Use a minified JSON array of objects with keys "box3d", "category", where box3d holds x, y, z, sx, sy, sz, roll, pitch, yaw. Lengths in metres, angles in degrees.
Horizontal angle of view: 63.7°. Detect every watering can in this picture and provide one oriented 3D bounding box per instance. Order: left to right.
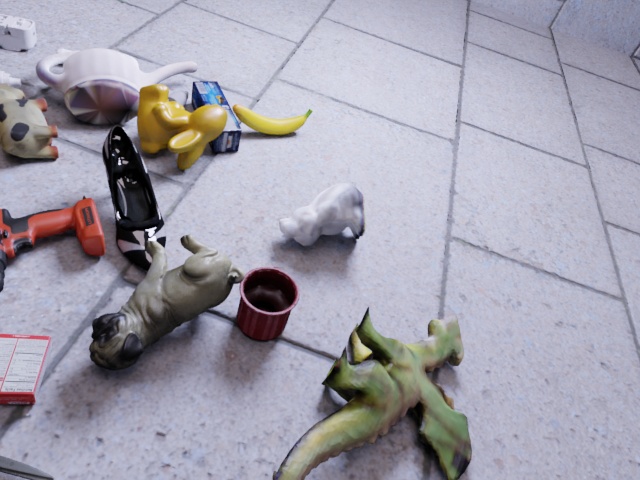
[{"box3d":[-0.430,-0.351,1.134,0.348,0.101,0.229,-5,48,-23],"category":"watering can"}]

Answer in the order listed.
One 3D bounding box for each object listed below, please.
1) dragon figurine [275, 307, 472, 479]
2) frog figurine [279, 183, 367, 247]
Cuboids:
[{"box3d":[0.117,0.238,0.729,0.243,0.119,0.419,33,43,3],"category":"dragon figurine"},{"box3d":[0.003,-0.049,0.976,0.159,0.121,0.139,2,11,-6],"category":"frog figurine"}]
